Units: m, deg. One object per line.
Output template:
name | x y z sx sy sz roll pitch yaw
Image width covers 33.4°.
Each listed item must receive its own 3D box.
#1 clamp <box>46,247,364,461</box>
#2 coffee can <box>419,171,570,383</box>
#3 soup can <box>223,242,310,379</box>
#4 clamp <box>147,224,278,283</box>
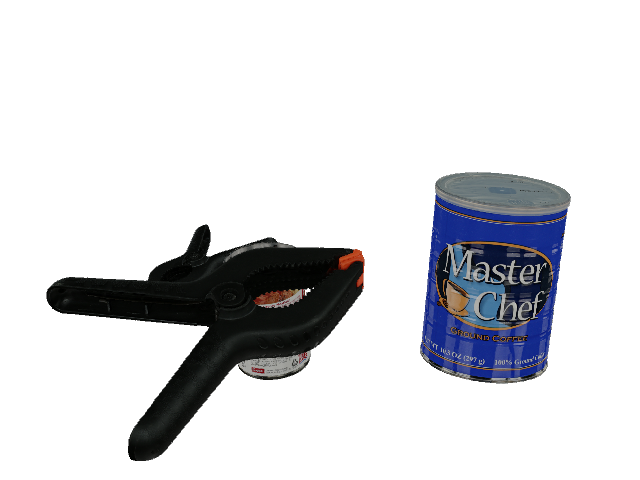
clamp | -0.069 0.046 0.707 0.209 0.036 0.165 -25 46 -27
coffee can | 0.135 0.026 0.835 0.103 0.140 0.103 3 17 -1
soup can | -0.045 0.061 0.930 0.068 0.102 0.068 -4 25 2
clamp | -0.129 0.032 1.212 0.120 0.039 0.171 0 30 31
